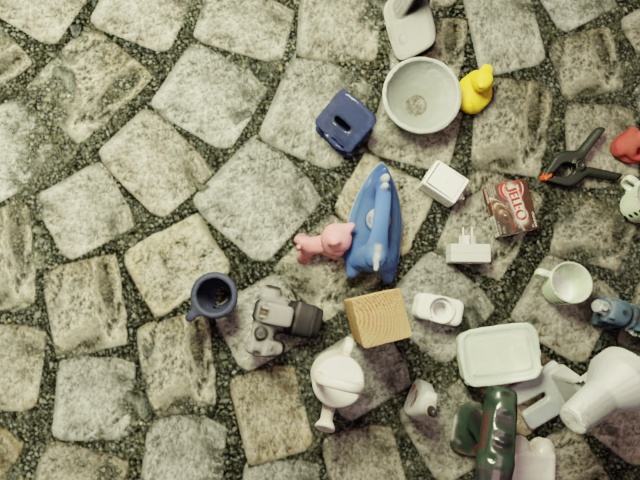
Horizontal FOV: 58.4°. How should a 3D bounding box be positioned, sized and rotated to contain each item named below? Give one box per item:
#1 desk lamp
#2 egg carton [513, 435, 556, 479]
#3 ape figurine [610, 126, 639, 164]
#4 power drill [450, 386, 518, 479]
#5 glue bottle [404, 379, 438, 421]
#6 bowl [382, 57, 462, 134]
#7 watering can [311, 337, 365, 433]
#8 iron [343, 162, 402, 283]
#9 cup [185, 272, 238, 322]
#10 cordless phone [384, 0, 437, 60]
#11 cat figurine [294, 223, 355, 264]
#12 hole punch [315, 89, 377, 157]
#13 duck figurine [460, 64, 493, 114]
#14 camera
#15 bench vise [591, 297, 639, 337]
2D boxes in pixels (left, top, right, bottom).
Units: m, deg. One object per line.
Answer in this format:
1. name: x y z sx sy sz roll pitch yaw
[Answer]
1. desk lamp: 0.503 0.296 1.097 0.203 0.213 0.118 -30 85 -5
2. egg carton: 0.414 0.470 1.147 0.107 0.069 0.150 4 84 -2
3. ape figurine: 0.671 -0.207 1.219 0.076 0.092 0.078 6 84 -1
4. power drill: 0.312 0.387 1.082 0.075 0.208 0.230 11 83 -1
5. glue bottle: 0.201 0.317 1.103 0.037 0.173 0.078 20 83 0
6. bowl: 0.210 -0.297 1.219 0.167 0.074 0.167 0 84 -2
7. watering can: 0.034 0.275 1.090 0.101 0.194 0.173 -5 84 -2
8. iron: 0.118 -0.047 1.154 0.118 0.141 0.258 7 84 -1
9. cup: -0.215 0.121 1.146 0.118 0.095 0.091 -43 87 -6
10. cordless phone: 0.197 -0.470 1.181 0.094 0.185 0.147 -16 85 -4
11. cat figurine: 0.011 0.004 1.156 0.128 0.117 0.067 -12 84 -3
12. hole punch: 0.053 -0.242 1.198 0.108 0.091 0.101 42 84 3
13. duck figurine: 0.338 -0.326 1.221 0.077 0.086 0.105 25 83 1
14. camera: -0.068 0.170 1.144 0.137 0.101 0.143 12 83 -1
15. bench vise: 0.648 0.166 1.114 0.207 0.219 0.121 -3 84 -2
